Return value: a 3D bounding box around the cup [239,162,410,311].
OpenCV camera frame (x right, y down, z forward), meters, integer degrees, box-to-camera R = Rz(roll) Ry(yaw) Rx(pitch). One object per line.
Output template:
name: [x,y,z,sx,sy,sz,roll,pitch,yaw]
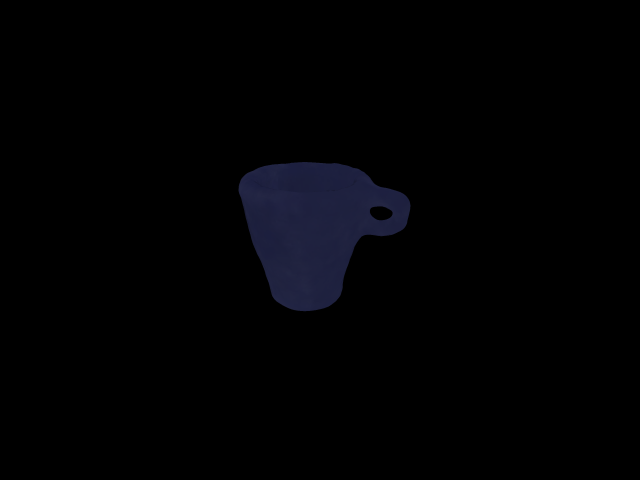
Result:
cup: [0.004,0.001,0.400,0.117,0.095,0.092,8,24,19]
